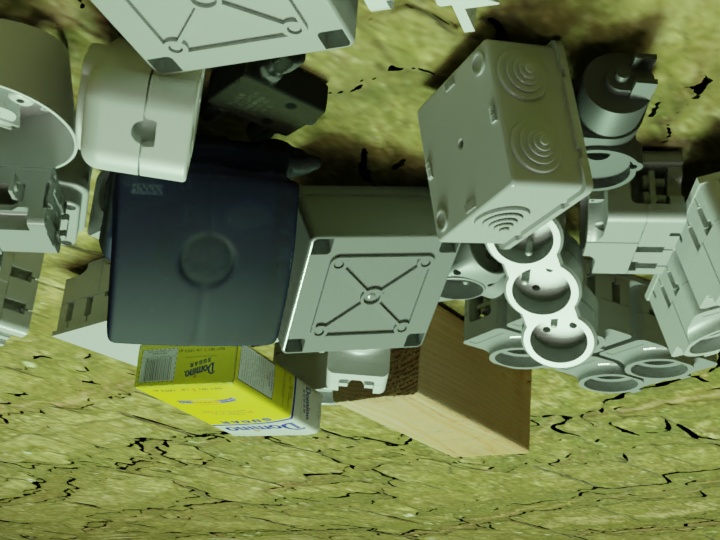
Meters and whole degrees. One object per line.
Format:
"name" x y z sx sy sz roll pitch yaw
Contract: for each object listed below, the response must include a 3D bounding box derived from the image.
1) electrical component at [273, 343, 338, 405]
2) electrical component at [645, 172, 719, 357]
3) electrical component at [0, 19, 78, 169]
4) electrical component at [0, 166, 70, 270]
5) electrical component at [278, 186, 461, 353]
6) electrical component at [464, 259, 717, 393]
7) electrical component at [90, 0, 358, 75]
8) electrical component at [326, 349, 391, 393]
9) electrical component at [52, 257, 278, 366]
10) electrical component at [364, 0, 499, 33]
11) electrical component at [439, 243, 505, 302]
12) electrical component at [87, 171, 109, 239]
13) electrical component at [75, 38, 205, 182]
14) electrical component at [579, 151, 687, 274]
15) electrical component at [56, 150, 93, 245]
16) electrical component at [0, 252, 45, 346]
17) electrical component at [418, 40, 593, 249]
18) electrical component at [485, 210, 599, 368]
"electrical component" -0.034 0.092 1.024 0.095 0.059 0.053 -1 157 12
"electrical component" 0.263 -0.005 0.704 0.105 0.060 0.186 -15 156 -2
"electrical component" -0.207 -0.097 0.594 0.099 0.064 0.099 -2 169 0
"electrical component" -0.207 -0.035 0.629 0.064 0.042 0.081 3 155 -1
"electrical component" 0.000 0.000 0.731 0.109 0.056 0.108 -1 132 -22
"electrical component" 0.189 0.049 0.880 0.186 0.060 0.105 17 154 -28
"electrical component" -0.066 -0.143 0.479 0.109 0.056 0.108 -4 156 20
"electrical component" 0.000 0.048 0.875 0.050 0.089 0.055 5 157 -1
"electrical component" -0.151 0.027 0.889 0.186 0.060 0.105 -15 151 38
"electrical component" 0.027 -0.145 0.479 0.064 0.042 0.081 -1 156 22
"electrical component" 0.087 -0.001 0.802 0.079 0.044 0.077 18 153 -30
"electrical component" -0.139 -0.049 0.721 0.089 0.050 0.056 -18 149 40
"electrical component" -0.116 -0.087 0.571 0.059 0.095 0.053 8 113 -8
"electrical component" 0.173 -0.036 0.697 0.056 0.050 0.089 1 157 5
"electrical component" -0.232 -0.063 0.697 0.113 0.057 0.078 10 156 -13
"electrical component" -0.282 0.005 0.823 0.056 0.089 0.050 23 151 -37
"electrical component" 0.074 -0.067 0.583 0.048 0.099 0.100 1 160 -24
"electrical component" 0.128 -0.007 0.743 0.052 0.073 0.138 -11 122 22
